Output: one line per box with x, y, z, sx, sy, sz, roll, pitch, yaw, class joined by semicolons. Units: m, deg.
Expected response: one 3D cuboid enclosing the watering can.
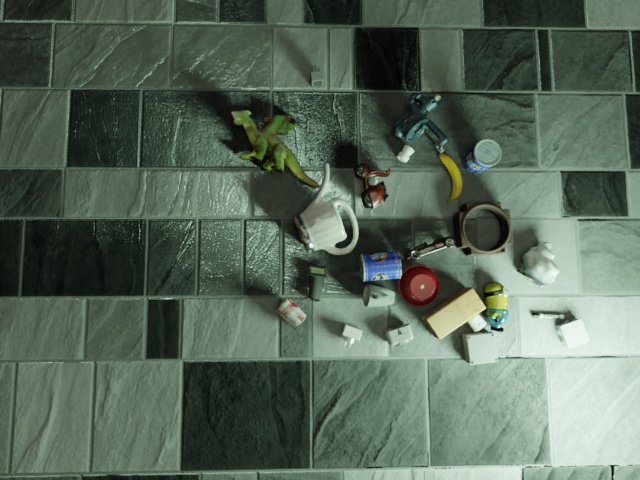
0.006;-0.096;1.911;0.225;0.104;0.347;-22;91;-4;watering can

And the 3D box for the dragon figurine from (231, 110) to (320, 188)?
-0.156;-0.371;1.953;0.409;0.121;0.246;23;75;-8;dragon figurine

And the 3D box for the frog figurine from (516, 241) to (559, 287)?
0.827;0.085;1.919;0.138;0.122;0.159;32;96;20;frog figurine
